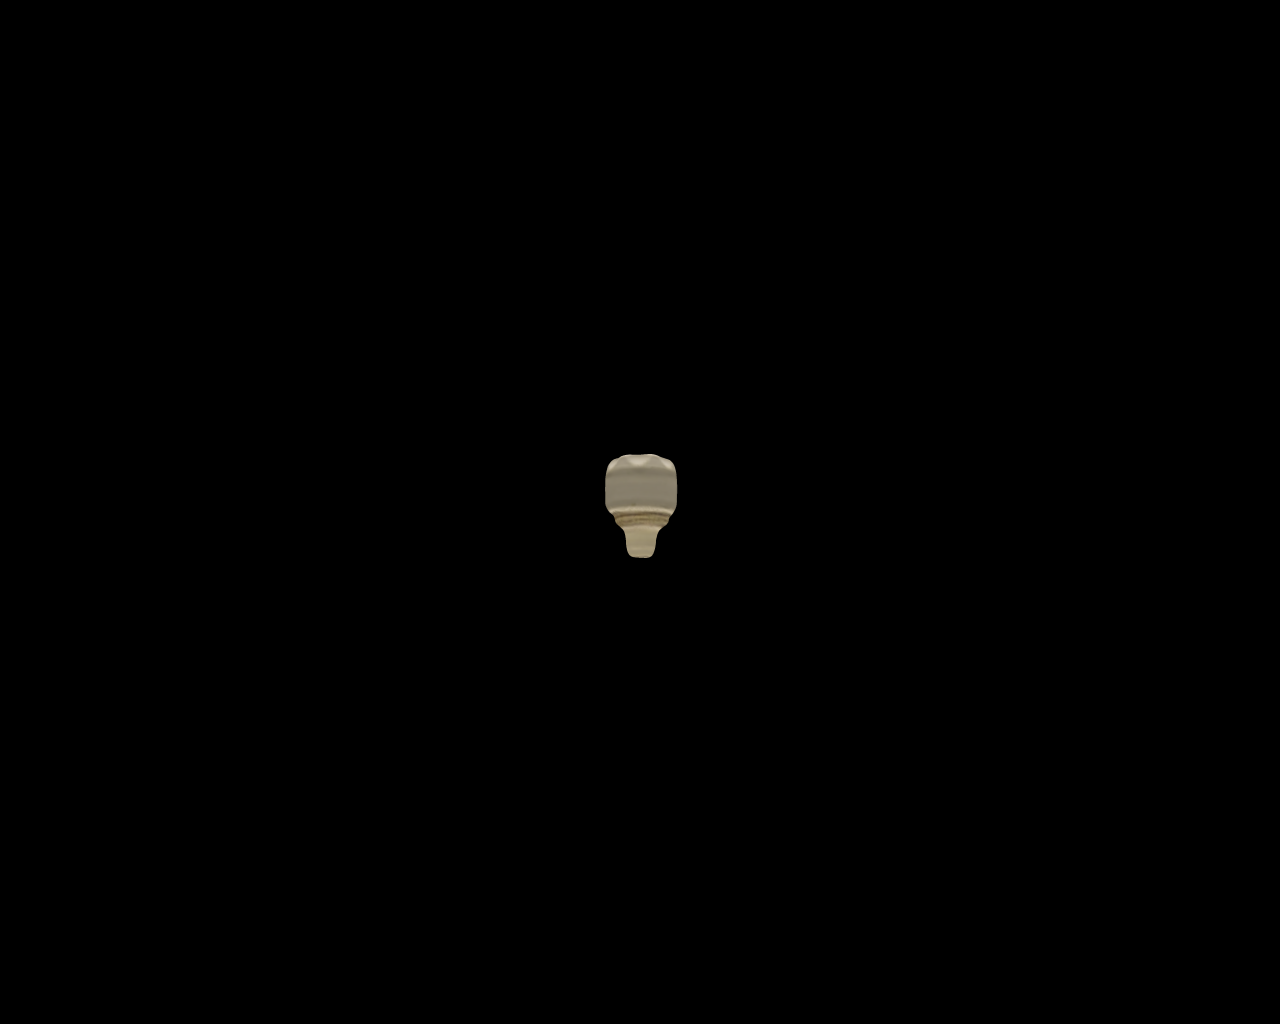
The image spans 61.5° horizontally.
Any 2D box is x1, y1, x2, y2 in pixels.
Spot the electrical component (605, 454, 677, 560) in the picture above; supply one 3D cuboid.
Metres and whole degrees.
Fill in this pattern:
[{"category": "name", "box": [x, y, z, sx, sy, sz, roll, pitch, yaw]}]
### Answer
[{"category": "electrical component", "box": [0.001, -0.003, 0.650, 0.043, 0.062, 0.043, 0, -9, 0]}]
